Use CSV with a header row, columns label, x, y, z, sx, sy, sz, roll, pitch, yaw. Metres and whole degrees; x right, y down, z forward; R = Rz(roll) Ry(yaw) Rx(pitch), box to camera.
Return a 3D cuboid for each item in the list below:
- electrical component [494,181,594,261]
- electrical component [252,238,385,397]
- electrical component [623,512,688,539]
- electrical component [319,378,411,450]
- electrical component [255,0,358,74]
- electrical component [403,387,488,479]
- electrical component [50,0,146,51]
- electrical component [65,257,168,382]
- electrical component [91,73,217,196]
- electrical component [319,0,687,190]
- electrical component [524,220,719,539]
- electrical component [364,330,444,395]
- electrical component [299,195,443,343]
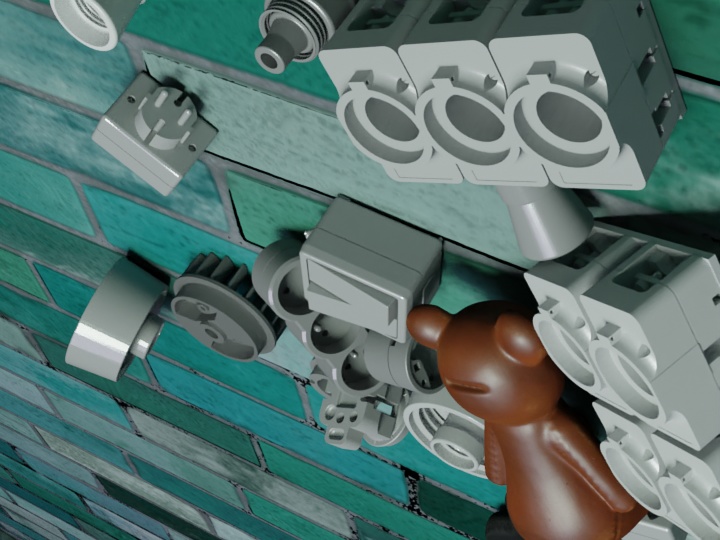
label,x,y,z,sx,sy,sz,roll,pitch,yaw
electrical component,0.094,-0.043,0.582,0.044,0.044,0.065,0,133,45
electrical component,-0.033,0.031,0.817,0.138,0.052,0.074,53,173,-32
electrical component,0.211,0.186,0.816,0.083,0.047,0.075,9,144,37
electrical component,0.008,0.112,0.883,0.057,0.078,0.058,28,160,-38
electrical component,-0.031,-0.127,0.551,0.043,0.062,0.043,25,151,15
electrical component,0.085,0.118,0.823,0.108,0.060,0.108,25,151,15
electrical component,-0.136,-0.160,0.602,0.044,0.065,0.044,25,151,15
electrical component,-0.212,0.049,0.973,0.060,0.108,0.108,28,152,-3
electrical component,-0.132,-0.097,0.718,0.066,0.047,0.077,39,151,-11
electrical component,0.065,-0.088,0.517,0.150,0.061,0.089,6,142,40
electrical component,0.171,0.072,0.591,0.186,0.060,0.105,59,167,-23
electrical component,0.036,0.061,0.790,0.047,0.055,0.055,6,142,46
electrical component,0.000,0.000,0.722,0.096,0.061,0.061,24,151,16
